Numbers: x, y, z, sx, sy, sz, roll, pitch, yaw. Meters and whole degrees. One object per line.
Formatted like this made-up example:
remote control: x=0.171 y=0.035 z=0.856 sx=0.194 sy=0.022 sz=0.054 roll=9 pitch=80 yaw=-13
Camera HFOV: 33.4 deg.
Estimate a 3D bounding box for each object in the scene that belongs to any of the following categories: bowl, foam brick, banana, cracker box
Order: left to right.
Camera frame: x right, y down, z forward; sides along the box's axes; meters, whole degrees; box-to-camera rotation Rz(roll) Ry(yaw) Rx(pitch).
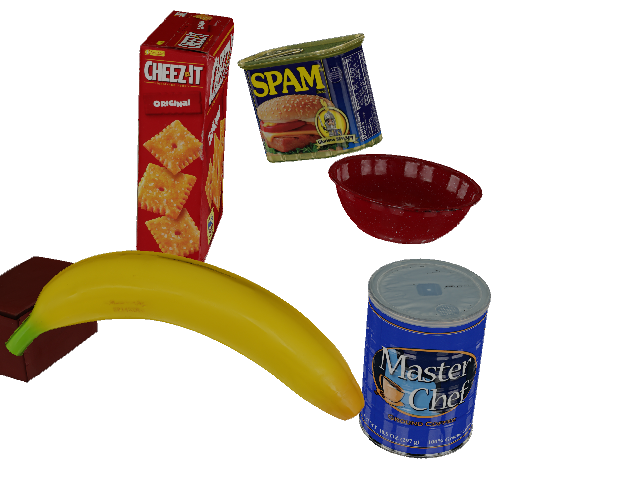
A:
foam brick: x=-0.199 y=0.052 z=0.735 sx=0.053 sy=0.051 sz=0.078 roll=11 pitch=28 yaw=27
cracker box: x=-0.131 y=-0.101 z=1.044 sx=0.072 sy=0.214 sz=0.164 roll=6 pitch=23 yaw=0
banana: x=-0.068 y=0.045 z=0.580 sx=0.198 sy=0.070 sz=0.037 roll=11 pitch=12 yaw=4
bowl: x=0.085 y=-0.039 z=1.118 sx=0.162 sy=0.055 sz=0.162 roll=6 pitch=23 yaw=-3

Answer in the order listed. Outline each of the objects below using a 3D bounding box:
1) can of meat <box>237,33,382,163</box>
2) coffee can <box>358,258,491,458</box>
can of meat: x=-0.007 y=-0.110 z=0.837 sx=0.102 sy=0.084 sz=0.057 roll=-2 pitch=21 yaw=36
coffee can: x=0.088 y=0.101 z=0.923 sx=0.103 sy=0.140 sz=0.103 roll=2 pitch=28 yaw=-1
